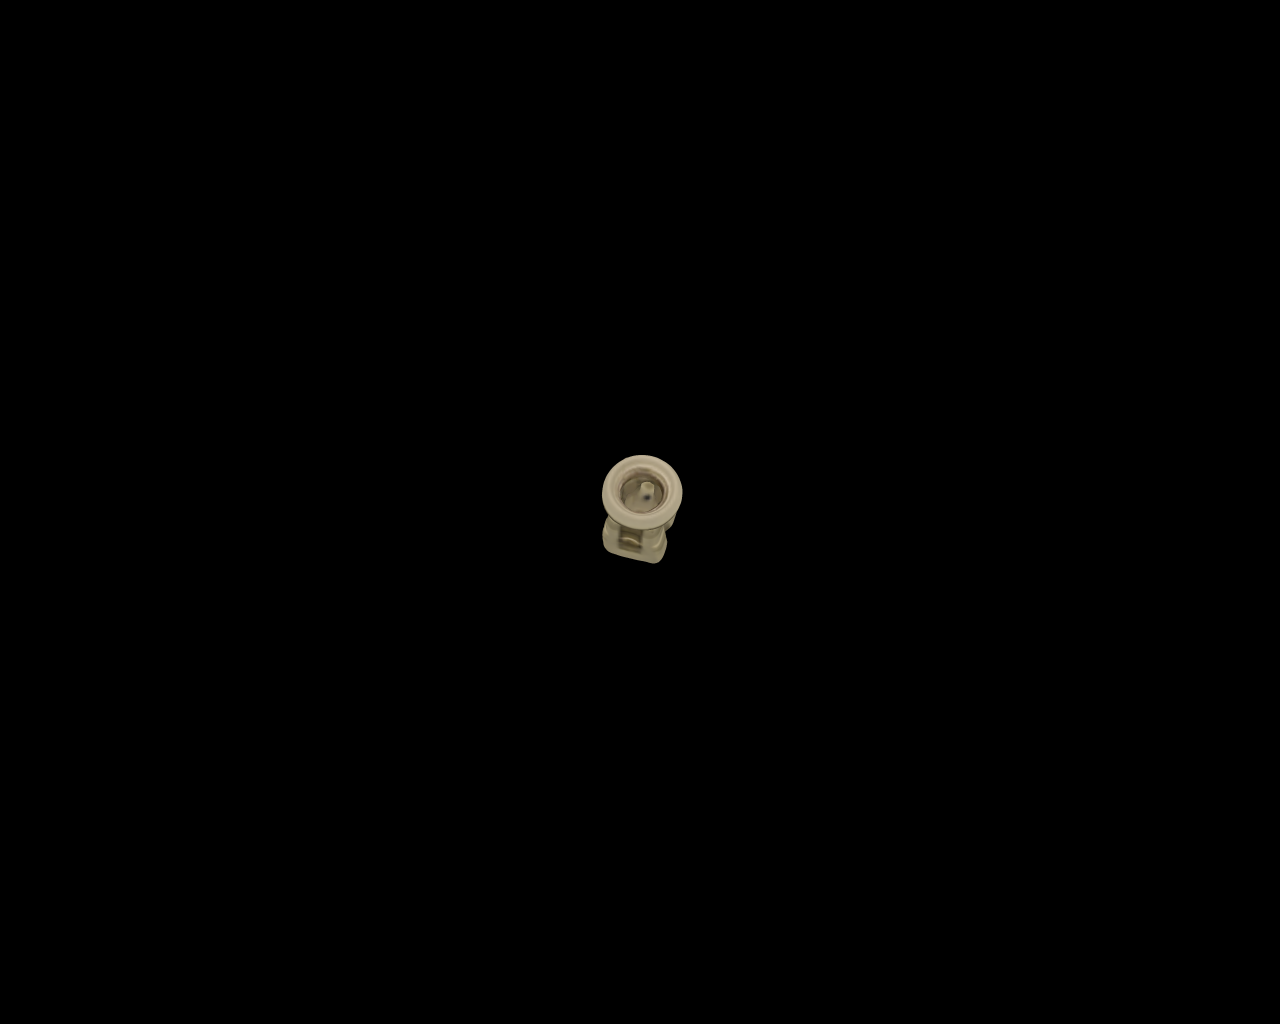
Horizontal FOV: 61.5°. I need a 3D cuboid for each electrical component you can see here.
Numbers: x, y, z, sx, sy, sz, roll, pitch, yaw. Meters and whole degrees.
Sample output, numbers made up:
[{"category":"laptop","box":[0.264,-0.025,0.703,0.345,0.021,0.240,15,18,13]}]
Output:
[{"category":"electrical component","box":[0.001,-0.003,0.650,0.048,0.066,0.055,13,-28,7]}]
